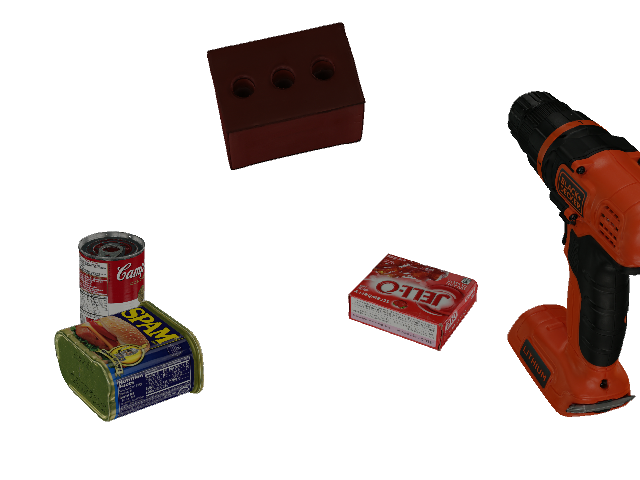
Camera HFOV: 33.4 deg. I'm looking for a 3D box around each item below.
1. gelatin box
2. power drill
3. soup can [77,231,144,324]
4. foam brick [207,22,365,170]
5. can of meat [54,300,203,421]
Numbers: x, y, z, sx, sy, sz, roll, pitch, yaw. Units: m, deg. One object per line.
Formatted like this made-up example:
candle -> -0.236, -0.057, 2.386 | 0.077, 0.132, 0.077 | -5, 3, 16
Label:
gelatin box -> 0.079, 0.050, 0.912 | 0.089, 0.030, 0.073 | 17, 37, 26
power drill -> 0.170, 0.010, 0.724 | 0.057, 0.188, 0.184 | -9, 34, -11
soup can -> -0.218, 0.050, 1.115 | 0.068, 0.102, 0.068 | 3, 23, -2
foam brick -> -0.019, -0.079, 0.590 | 0.078, 0.053, 0.051 | -14, -17, -3
can of meat -> -0.158, 0.097, 0.871 | 0.083, 0.057, 0.102 | -17, 29, -34
